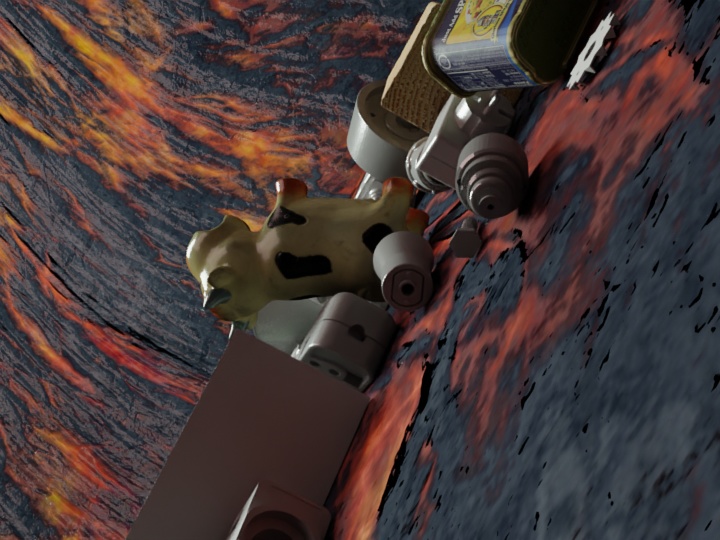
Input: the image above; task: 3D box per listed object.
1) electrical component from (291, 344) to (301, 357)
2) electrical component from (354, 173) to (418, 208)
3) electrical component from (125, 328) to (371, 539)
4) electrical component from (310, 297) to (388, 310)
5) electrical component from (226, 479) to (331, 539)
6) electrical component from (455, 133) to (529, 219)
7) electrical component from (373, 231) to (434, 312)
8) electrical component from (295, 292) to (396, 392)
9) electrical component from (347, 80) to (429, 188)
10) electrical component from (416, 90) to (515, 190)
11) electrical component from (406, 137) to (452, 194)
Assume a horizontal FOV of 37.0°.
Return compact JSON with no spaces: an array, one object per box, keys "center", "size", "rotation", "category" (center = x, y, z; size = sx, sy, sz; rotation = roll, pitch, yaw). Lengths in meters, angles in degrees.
[{"center":[-0.045,0.103,0.944],"size":[0.055,0.050,0.089],"rotation":[-62,4,5],"category":"electrical component"},{"center":[0.036,-0.093,1.141],"size":[0.061,0.061,0.096],"rotation":[-58,6,39],"category":"electrical component"},{"center":[-0.083,0.150,0.729],"size":[0.186,0.105,0.060],"rotation":[-64,5,-28],"category":"electrical component"},{"center":[0.000,0.000,0.955],"size":[0.076,0.066,0.047],"rotation":[-65,5,-34],"category":"electrical component"},{"center":[-0.056,0.175,0.634],"size":[0.055,0.050,0.089],"rotation":[-59,6,41],"category":"electrical component"},{"center":[0.072,-0.047,0.587],"size":[0.040,0.040,0.078],"rotation":[-60,5,24],"category":"electrical component"},{"center":[0.032,0.003,0.749],"size":[0.044,0.044,0.065],"rotation":[-61,9,16],"category":"electrical component"},{"center":[-0.014,0.060,0.823],"size":[0.059,0.054,0.095],"rotation":[-65,5,-31],"category":"electrical component"},{"center":[0.039,-0.125,1.030],"size":[0.108,0.108,0.060],"rotation":[-67,1,-47],"category":"electrical component"},{"center":[0.083,-0.104,0.759],"size":[0.076,0.047,0.065],"rotation":[-56,7,51],"category":"electrical component"},{"center":[0.066,-0.085,0.873],"size":[0.048,0.048,0.062],"rotation":[-62,12,2],"category":"electrical component"}]
